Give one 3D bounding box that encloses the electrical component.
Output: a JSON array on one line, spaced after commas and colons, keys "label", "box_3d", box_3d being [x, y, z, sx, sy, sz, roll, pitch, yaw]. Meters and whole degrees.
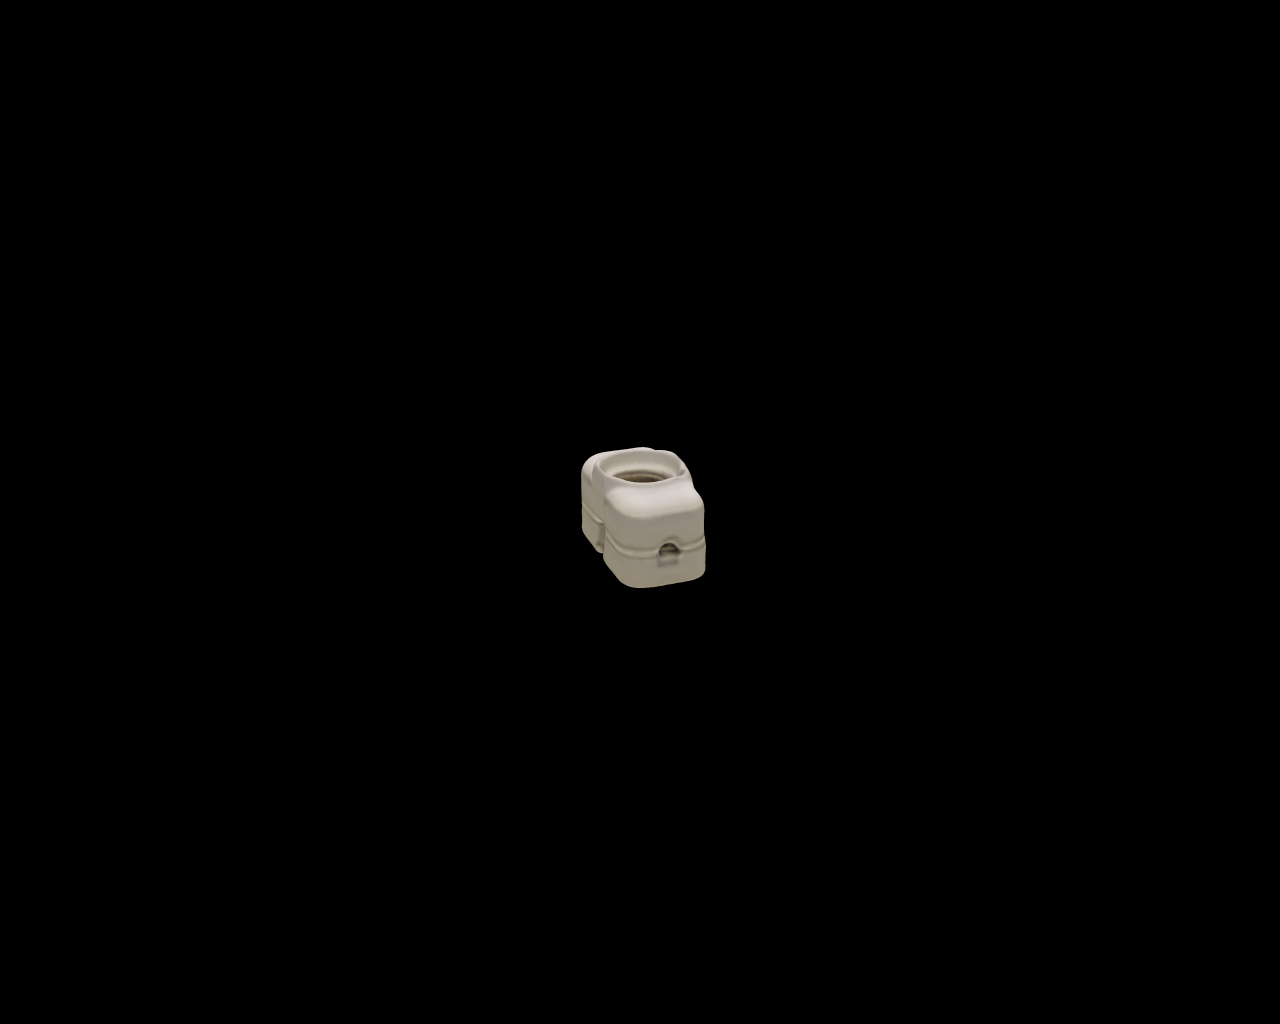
[{"label": "electrical component", "box_3d": [0.001, -0.003, 0.650, 0.054, 0.059, 0.095, -8, 26, -18]}]
